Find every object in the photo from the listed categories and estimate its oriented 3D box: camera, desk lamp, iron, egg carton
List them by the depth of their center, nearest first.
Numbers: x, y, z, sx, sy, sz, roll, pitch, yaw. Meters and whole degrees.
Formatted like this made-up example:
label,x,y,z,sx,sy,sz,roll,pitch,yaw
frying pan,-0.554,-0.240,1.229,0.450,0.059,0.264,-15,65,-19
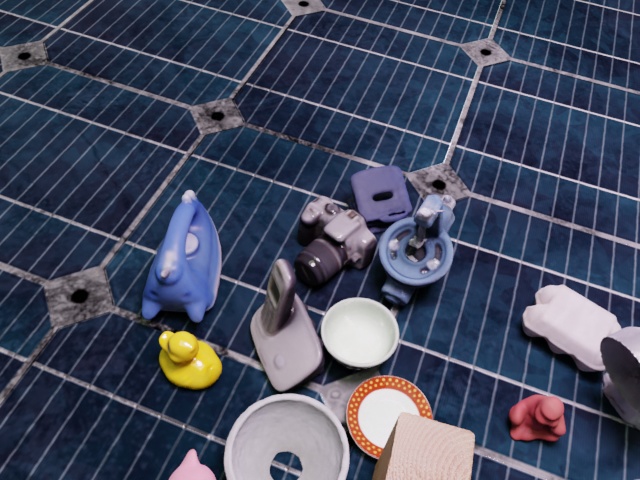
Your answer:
label,x,y,z,sx,sy,sz,roll,pitch,yaw
desk lamp,0.492,0.186,0.824,0.203,0.213,0.117,-15,55,-15
egg carton,0.413,0.144,0.941,0.150,0.069,0.107,33,57,19
iron,-0.227,0.003,0.953,0.118,0.141,0.258,3,53,-2
camera,0.009,0.004,0.997,0.143,0.101,0.137,37,59,22

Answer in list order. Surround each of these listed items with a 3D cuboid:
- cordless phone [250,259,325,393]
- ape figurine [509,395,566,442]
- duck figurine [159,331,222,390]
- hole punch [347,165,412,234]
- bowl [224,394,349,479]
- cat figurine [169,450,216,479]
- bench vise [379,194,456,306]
label,x,y,z,sx,sy,sz,roll,pitch,yaw
cordless phone,-0.047,0.126,0.847,0.094,0.185,0.147,-19,57,-18
ape figurine,0.324,0.256,0.835,0.077,0.092,0.076,35,58,21
duck figurine,-0.198,0.173,0.861,0.104,0.086,0.078,26,55,15
hole punch,0.115,-0.076,1.071,0.109,0.091,0.101,-13,55,-14
bowl,-0.045,0.302,0.783,0.167,0.075,0.167,2,53,-3
cat figurine,-0.170,0.339,0.718,0.067,0.118,0.128,20,54,11
bench vise,0.167,-0.021,0.952,0.121,0.220,0.207,13,53,6
